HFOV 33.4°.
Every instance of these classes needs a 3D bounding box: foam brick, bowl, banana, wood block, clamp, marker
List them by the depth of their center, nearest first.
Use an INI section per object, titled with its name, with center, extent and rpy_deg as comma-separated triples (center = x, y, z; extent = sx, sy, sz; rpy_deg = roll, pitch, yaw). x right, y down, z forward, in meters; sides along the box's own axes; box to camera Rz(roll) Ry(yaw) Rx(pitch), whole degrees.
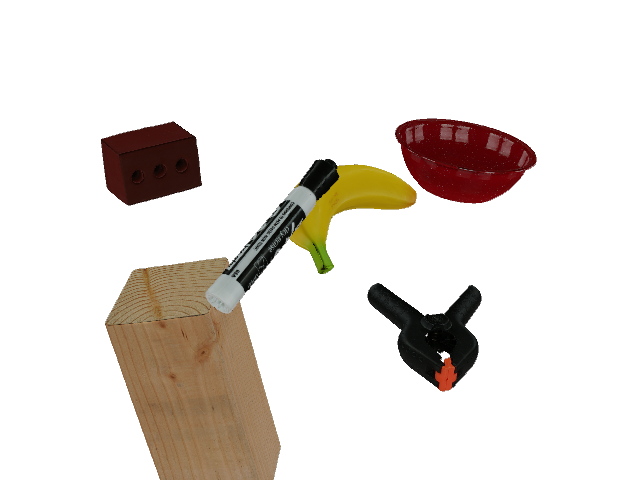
[marker]
center = -0.027, -0.006, 0.648
extent = 0.020, 0.121, 0.020
rpy_deg = 30, -27, 17
[banana]
center = 0.018, -0.028, 0.855
extent = 0.037, 0.069, 0.197
rpy_deg = -34, 1, 32
[wood block]
center = -0.105, 0.130, 0.925
extent = 0.090, 0.206, 0.090
rpy_deg = -7, 28, 12
[foam brick]
center = -0.160, -0.073, 1.003
extent = 0.078, 0.053, 0.051
rpy_deg = -18, 31, -24
[clamp]
center = 0.124, 0.090, 1.077
extent = 0.120, 0.039, 0.171
rpy_deg = -8, 32, -9
[bowl]
center = 0.159, -0.086, 1.211
extent = 0.162, 0.055, 0.162
rpy_deg = 8, 26, -4
